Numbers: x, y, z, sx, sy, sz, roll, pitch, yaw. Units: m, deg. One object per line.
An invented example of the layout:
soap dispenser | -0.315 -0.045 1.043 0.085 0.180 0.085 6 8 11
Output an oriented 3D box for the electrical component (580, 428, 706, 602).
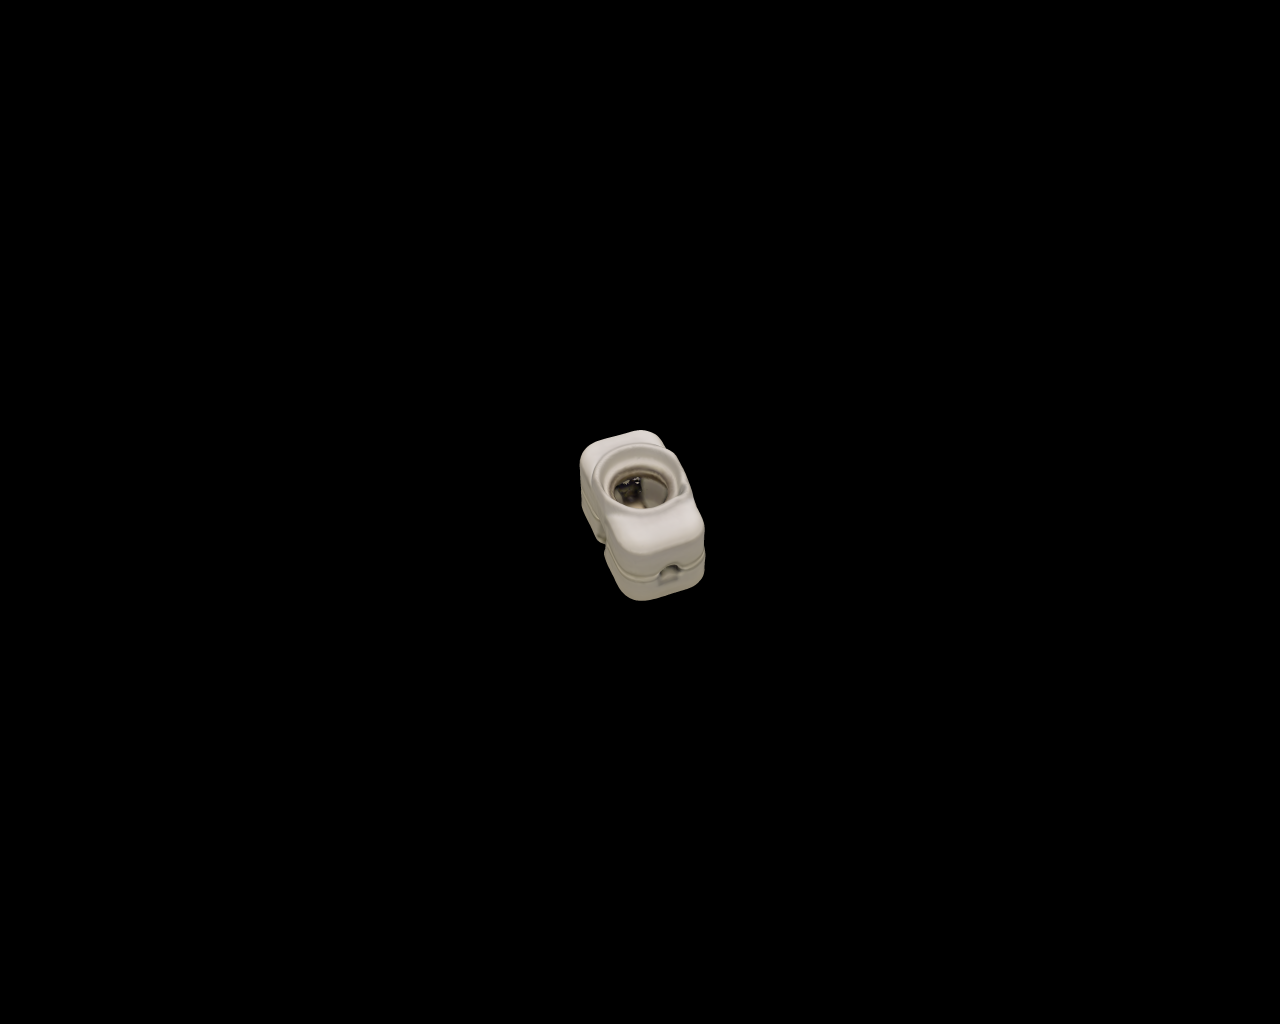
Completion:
electrical component | 0.001 -0.003 0.650 0.054 0.095 0.059 -16 -39 -13
